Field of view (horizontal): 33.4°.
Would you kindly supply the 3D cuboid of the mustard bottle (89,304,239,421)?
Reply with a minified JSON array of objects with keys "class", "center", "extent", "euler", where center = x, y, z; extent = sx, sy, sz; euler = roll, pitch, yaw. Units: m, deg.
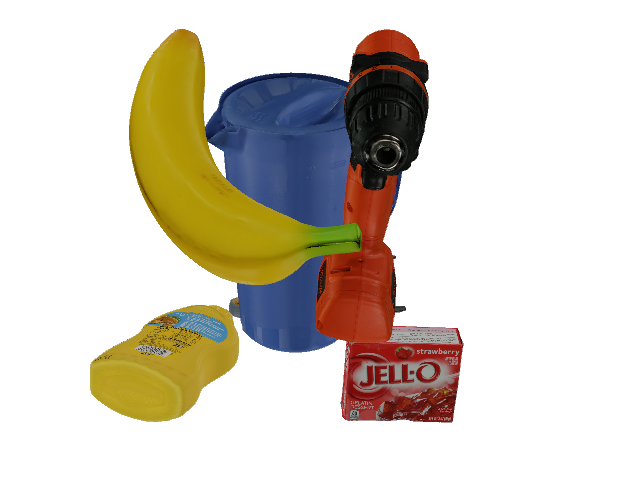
[{"class":"mustard bottle","center":[-0.132,0.106,1.021],"extent":[0.096,0.058,0.191],"euler":[10,20,18]}]

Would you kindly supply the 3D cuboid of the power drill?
[{"class":"power drill","center":[0.035,-0.029,0.701],"extent":[0.057,0.188,0.184],"euler":[9,28,1]}]

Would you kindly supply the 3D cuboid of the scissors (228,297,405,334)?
[{"class":"scissors","center":[-0.003,0.087,1.189],"extent":[0.201,0.016,0.096],"euler":[4,22,0]}]

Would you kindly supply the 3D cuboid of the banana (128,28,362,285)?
[{"class":"banana","center":[-0.054,-0.037,0.505],"extent":[0.069,0.037,0.198],"euler":[-23,47,-16]}]

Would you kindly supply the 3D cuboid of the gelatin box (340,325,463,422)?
[{"class":"gelatin box","center":[0.063,0.105,0.833],"extent":[0.089,0.073,0.030],"euler":[2,26,-3]}]

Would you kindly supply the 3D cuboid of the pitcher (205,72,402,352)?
[{"class":"pitcher","center":[-0.013,-0.024,0.980],"extent":[0.149,0.243,0.144],"euler":[11,33,17]}]
